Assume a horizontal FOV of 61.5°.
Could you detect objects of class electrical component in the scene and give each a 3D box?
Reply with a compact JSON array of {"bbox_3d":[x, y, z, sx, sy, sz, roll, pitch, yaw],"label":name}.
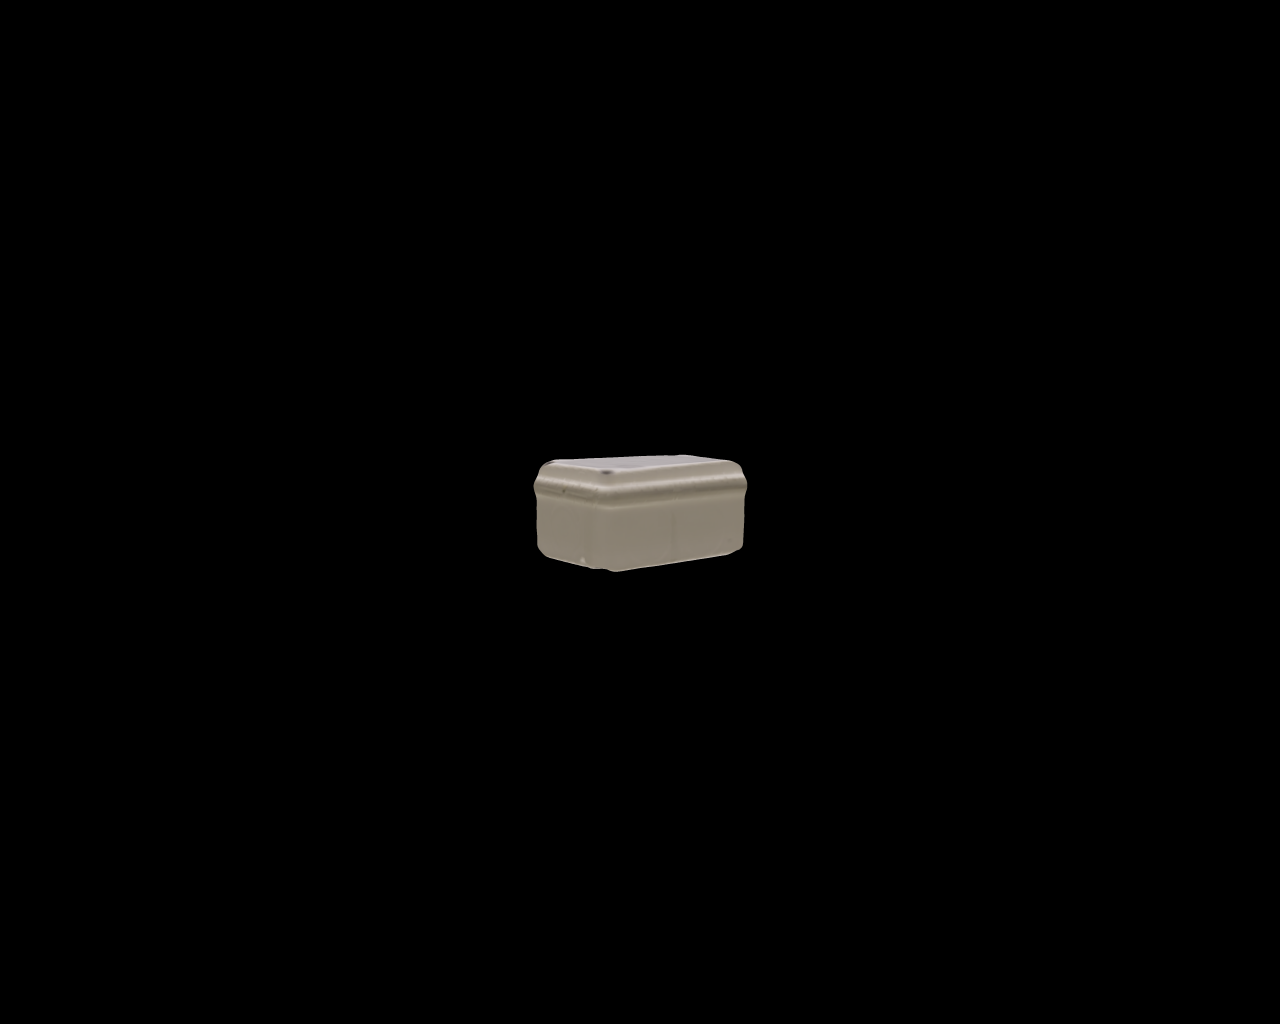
[{"bbox_3d":[0.001,-0.003,0.650,0.113,0.057,0.078,-6,10,-36],"label":"electrical component"}]
